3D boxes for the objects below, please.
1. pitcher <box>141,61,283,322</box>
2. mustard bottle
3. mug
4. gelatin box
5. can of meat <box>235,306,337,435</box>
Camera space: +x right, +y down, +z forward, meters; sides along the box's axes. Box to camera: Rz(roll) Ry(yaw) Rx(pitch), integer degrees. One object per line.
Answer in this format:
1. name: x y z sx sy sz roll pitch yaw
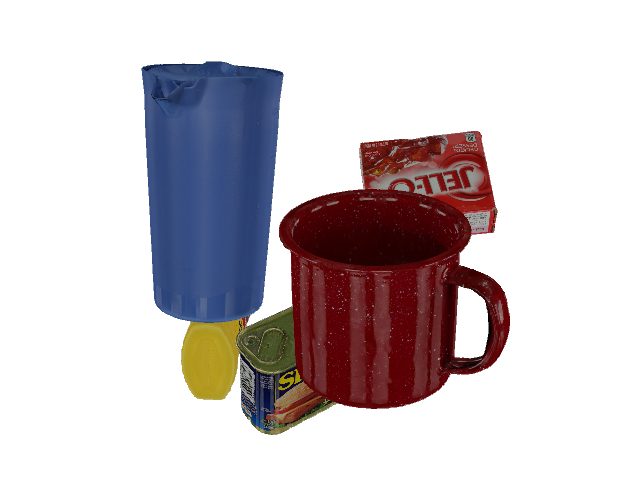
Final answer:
1. pitcher: -0.100 -0.052 1.039 0.149 0.243 0.145 -2 15 -17
2. mustard bottle: -0.108 0.085 1.178 0.058 0.096 0.191 1 27 4
3. mug: 0.037 0.032 0.525 0.117 0.081 0.093 13 29 27
4. gelatin box: 0.075 -0.038 0.752 0.089 0.073 0.030 -6 -37 2
5. can of meat: -0.020 0.107 0.907 0.101 0.084 0.057 -23 47 -27
